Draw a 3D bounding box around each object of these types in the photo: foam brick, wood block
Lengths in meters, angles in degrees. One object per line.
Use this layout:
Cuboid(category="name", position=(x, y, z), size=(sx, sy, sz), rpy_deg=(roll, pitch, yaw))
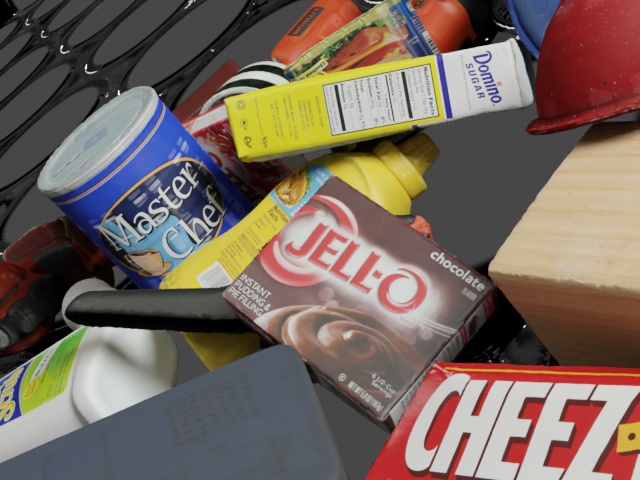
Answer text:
Cuboid(category="foam brick", position=(-0.087, -0.114, 0.956), size=(0.078, 0.053, 0.051), rpy_deg=(-43, 26, -2))
Cuboid(category="wood block", position=(0.173, 0.016, 0.370), size=(0.090, 0.090, 0.206), rpy_deg=(-51, 28, -20))

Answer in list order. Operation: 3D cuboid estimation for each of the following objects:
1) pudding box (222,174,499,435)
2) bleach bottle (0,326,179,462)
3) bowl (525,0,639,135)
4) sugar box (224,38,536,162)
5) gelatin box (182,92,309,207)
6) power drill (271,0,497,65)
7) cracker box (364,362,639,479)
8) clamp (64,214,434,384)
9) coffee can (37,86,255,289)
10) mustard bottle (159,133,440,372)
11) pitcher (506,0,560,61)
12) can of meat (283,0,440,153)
Cuboid(category="pudding box", position=(0.020, 0.032, 0.546), size=(0.114, 0.039, 0.090), rpy_deg=(36, 76, 24))
Cuboid(category="bleach bottle", position=(-0.210, 0.134, 0.731), size=(0.251, 0.068, 0.102), rpy_deg=(-29, 29, 28))
Cuboid(category="bowl", position=(0.159, -0.099, 0.468), size=(0.162, 0.055, 0.162), rpy_deg=(-21, 7, 2))
Cuboid(category="sugar box", position=(0.040, -0.087, 0.655), size=(0.176, 0.048, 0.093), rpy_deg=(-12, 7, 18))
Cuboid(category="gelatin box", position=(-0.057, -0.058, 0.789), size=(0.073, 0.089, 0.030), rpy_deg=(-19, 37, 37))
Cuboid(category="power drill", position=(0.059, -0.180, 0.858), size=(0.188, 0.057, 0.184), rpy_deg=(-4, 40, 51))
Cuboid(category="cracker box", position=(0.063, 0.140, 0.348), size=(0.164, 0.072, 0.213), rpy_deg=(-5, 42, 49))
Cuboid(category="clamp", position=(-0.024, 0.059, 0.587), size=(0.210, 0.036, 0.165), rpy_deg=(-26, 64, 0))
Cuboid(category="coffee can", position=(-0.111, -0.022, 0.748), size=(0.103, 0.140, 0.103), rpy_deg=(-31, 28, 18))
Cuboid(category="mustard bottle", position=(-0.004, 0.001, 0.658), size=(0.191, 0.058, 0.096), rpy_deg=(-40, 45, 0))
Cuboid(category="pitcher", position=(0.175, -0.208, 0.659), size=(0.145, 0.149, 0.242), rpy_deg=(-26, 27, 28))
Cuboid(category="can of meat", position=(0.037, -0.108, 0.732), size=(0.102, 0.084, 0.057), rpy_deg=(-29, 7, 22))
